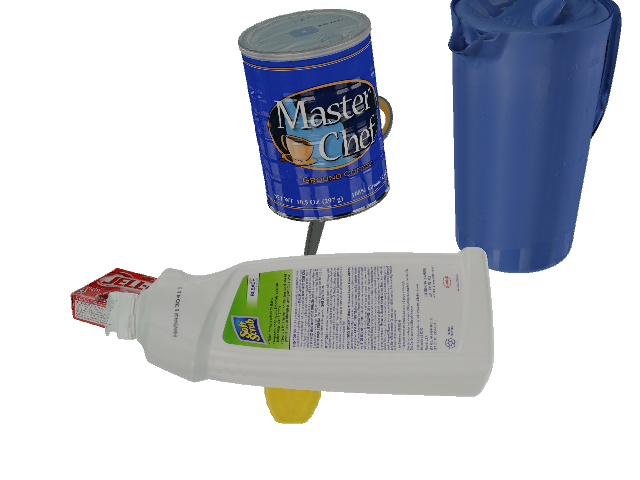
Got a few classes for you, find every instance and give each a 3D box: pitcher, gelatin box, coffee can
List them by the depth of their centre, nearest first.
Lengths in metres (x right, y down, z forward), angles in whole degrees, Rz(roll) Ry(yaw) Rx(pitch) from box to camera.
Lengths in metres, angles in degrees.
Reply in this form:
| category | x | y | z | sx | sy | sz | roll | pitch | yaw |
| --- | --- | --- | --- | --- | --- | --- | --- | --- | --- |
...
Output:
| category | x | y | z | sx | sy | sz | roll | pitch | yaw |
| --- | --- | --- | --- | --- | --- | --- | --- | --- | --- |
| coffee can | -0.003 | -0.100 | 0.846 | 0.103 | 0.140 | 0.103 | -7 | 28 | 4 |
| pitcher | 0.187 | -0.100 | 0.946 | 0.149 | 0.243 | 0.145 | 3 | 32 | 8 |
| gelatin box | -0.177 | 0.058 | 1.001 | 0.089 | 0.030 | 0.073 | 13 | 23 | 23 |

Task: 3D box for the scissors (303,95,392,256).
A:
| category | x | y | z | sx | sy | sz | roll | pitch | yaw |
| --- | --- | --- | --- | --- | --- | --- | --- | --- | --- |
| scissors | 0.027 | -0.066 | 1.069 | 0.096 | 0.202 | 0.016 | -2 | -11 | 0 |

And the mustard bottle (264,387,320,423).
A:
| category | x | y | z | sx | sy | sz | roll | pitch | yaw |
| --- | --- | --- | --- | --- | --- | --- | --- | --- | --- |
| mustard bottle | -0.031 | 0.103 | 1.136 | 0.058 | 0.096 | 0.191 | 0 | 27 | -3 |

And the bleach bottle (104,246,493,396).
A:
| category | x | y | z | sx | sy | sz | roll | pitch | yaw |
| --- | --- | --- | --- | --- | --- | --- | --- | --- | --- |
| bleach bottle | -0.015 | 0.049 | 0.713 | 0.250 | 0.102 | 0.068 | 4 | -32 | -4 |
